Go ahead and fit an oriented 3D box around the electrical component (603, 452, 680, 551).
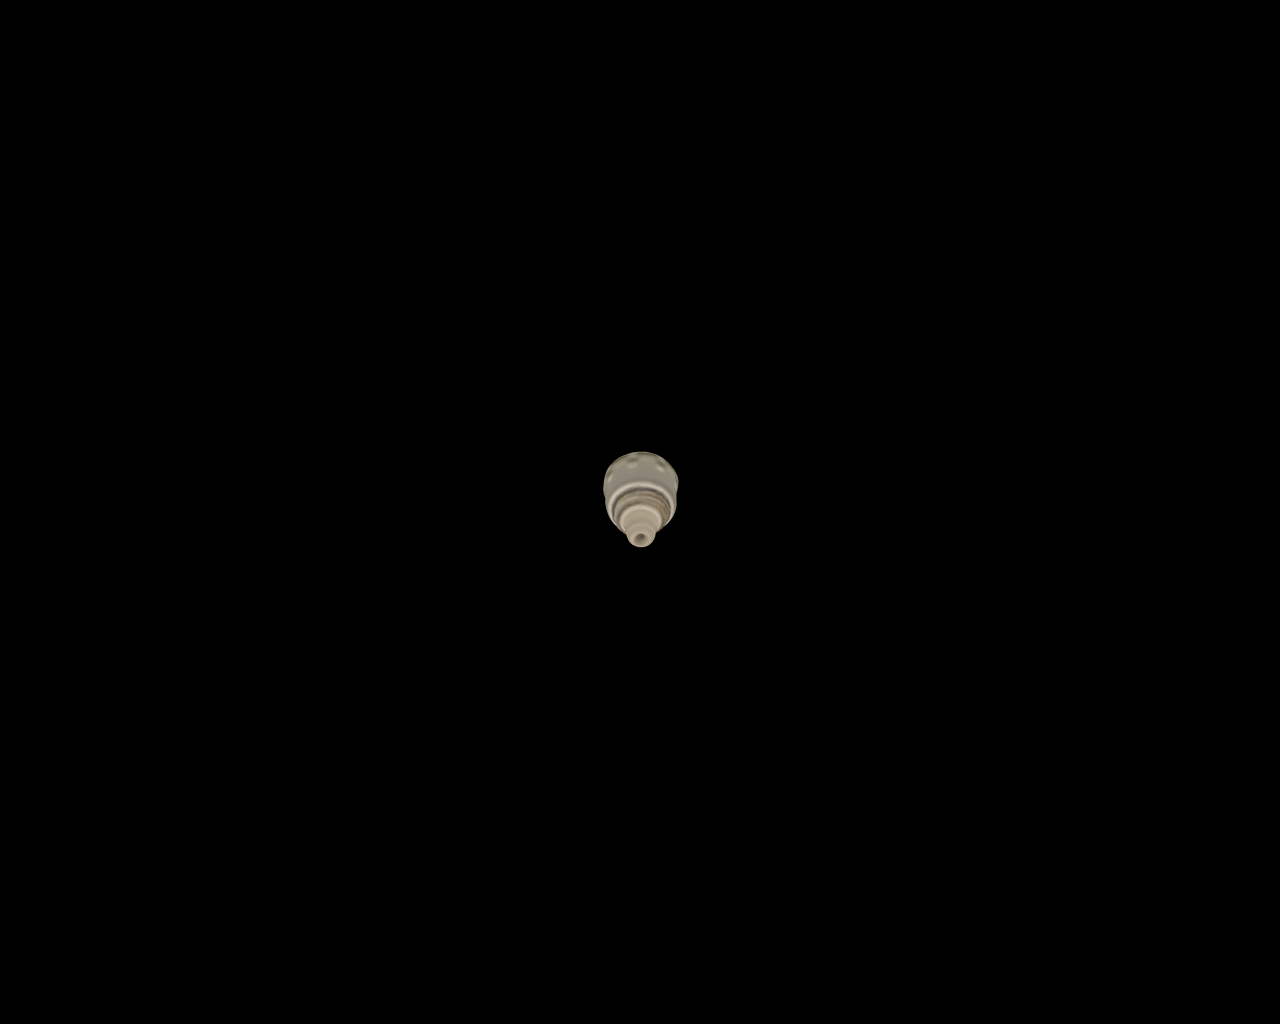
[{"bbox_3d":[0.001,-0.003,0.650,0.048,0.048,0.062,0,39,0],"label":"electrical component"}]
